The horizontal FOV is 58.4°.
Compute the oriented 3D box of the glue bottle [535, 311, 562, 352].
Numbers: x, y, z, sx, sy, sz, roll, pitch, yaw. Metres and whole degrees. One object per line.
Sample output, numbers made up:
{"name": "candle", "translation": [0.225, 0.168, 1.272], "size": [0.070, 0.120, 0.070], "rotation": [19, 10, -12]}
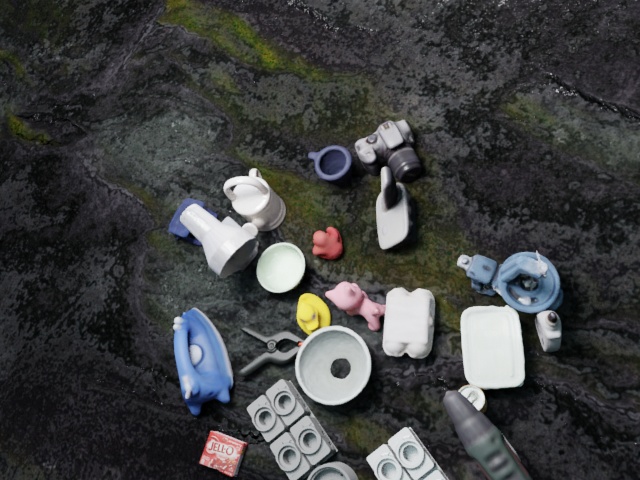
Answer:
{"name": "glue bottle", "translation": [0.439, 0.164, 1.092], "size": [0.037, 0.173, 0.078], "rotation": [-13, 67, 13]}

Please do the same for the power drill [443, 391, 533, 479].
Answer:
{"name": "power drill", "translation": [0.307, 0.381, 1.034], "size": [0.075, 0.209, 0.229], "rotation": [-37, 64, 2]}

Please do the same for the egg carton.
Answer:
{"name": "egg carton", "translation": [0.191, 0.177, 1.225], "size": [0.107, 0.069, 0.150], "rotation": [0, 70, 18]}

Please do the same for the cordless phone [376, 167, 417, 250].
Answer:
{"name": "cordless phone", "translation": [0.155, -0.069, 1.264], "size": [0.094, 0.185, 0.147], "rotation": [-11, 67, 14]}

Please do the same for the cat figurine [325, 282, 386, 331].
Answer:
{"name": "cat figurine", "translation": [0.081, 0.136, 1.249], "size": [0.127, 0.118, 0.067], "rotation": [28, 81, 25]}

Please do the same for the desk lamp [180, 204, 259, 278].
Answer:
{"name": "desk lamp", "translation": [-0.228, 0.005, 1.345], "size": [0.202, 0.214, 0.118], "rotation": [39, 86, 26]}

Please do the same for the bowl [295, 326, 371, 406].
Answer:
{"name": "bowl", "translation": [0.037, 0.274, 1.236], "size": [0.167, 0.075, 0.167], "rotation": [-6, 69, 16]}

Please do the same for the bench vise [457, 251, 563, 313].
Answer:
{"name": "bench vise", "translation": [0.370, 0.077, 1.121], "size": [0.207, 0.220, 0.121], "rotation": [1, 71, 18]}

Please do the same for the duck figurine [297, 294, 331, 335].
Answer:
{"name": "duck figurine", "translation": [-0.024, 0.165, 1.290], "size": [0.077, 0.086, 0.104], "rotation": [-25, 65, 8]}

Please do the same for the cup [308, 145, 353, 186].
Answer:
{"name": "cup", "translation": [0.031, -0.174, 1.394], "size": [0.117, 0.095, 0.092], "rotation": [22, 79, 24]}

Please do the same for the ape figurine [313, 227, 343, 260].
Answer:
{"name": "ape figurine", "translation": [0.012, 0.005, 1.335], "size": [0.078, 0.092, 0.076], "rotation": [-37, 64, 2]}

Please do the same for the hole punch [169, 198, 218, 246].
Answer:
{"name": "hole punch", "translation": [-0.337, -0.051, 1.469], "size": [0.100, 0.091, 0.109], "rotation": [21, 78, 24]}

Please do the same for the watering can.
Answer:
{"name": "watering can", "translation": [-0.158, -0.093, 1.369], "size": [0.101, 0.194, 0.172], "rotation": [-28, 64, 6]}

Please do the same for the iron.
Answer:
{"name": "iron", "translation": [-0.293, 0.259, 1.311], "size": [0.118, 0.142, 0.258], "rotation": [-24, 65, 8]}

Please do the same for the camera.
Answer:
{"name": "camera", "translation": [0.170, -0.203, 1.356], "size": [0.143, 0.101, 0.136], "rotation": [-28, 64, 6]}
